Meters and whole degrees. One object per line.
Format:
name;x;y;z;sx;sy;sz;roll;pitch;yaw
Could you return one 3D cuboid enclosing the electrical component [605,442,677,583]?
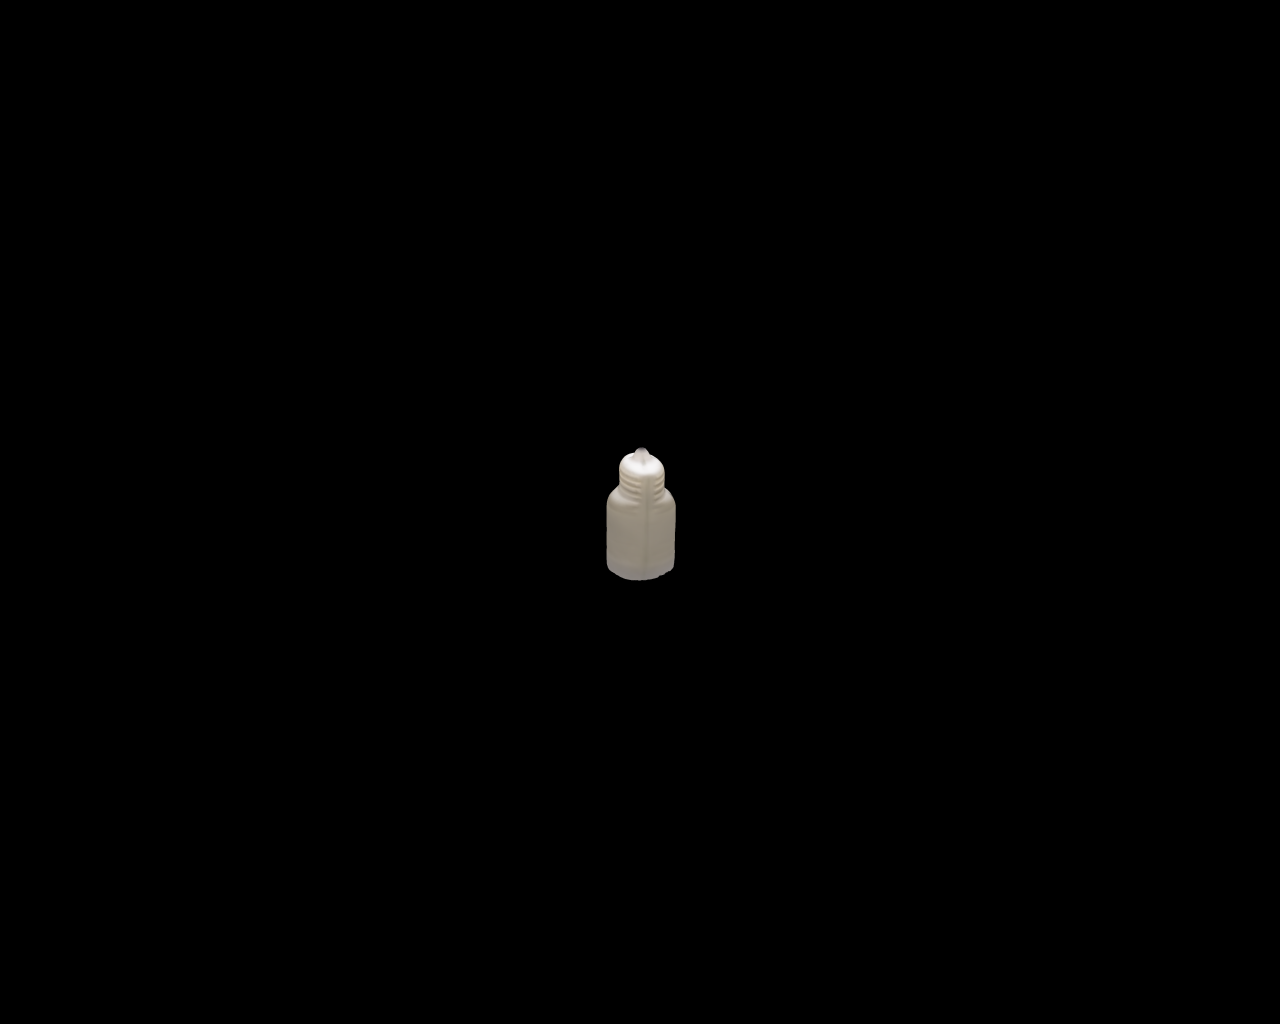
electrical component;0.001;-0.003;0.650;0.043;0.080;0.043;0;23;0
